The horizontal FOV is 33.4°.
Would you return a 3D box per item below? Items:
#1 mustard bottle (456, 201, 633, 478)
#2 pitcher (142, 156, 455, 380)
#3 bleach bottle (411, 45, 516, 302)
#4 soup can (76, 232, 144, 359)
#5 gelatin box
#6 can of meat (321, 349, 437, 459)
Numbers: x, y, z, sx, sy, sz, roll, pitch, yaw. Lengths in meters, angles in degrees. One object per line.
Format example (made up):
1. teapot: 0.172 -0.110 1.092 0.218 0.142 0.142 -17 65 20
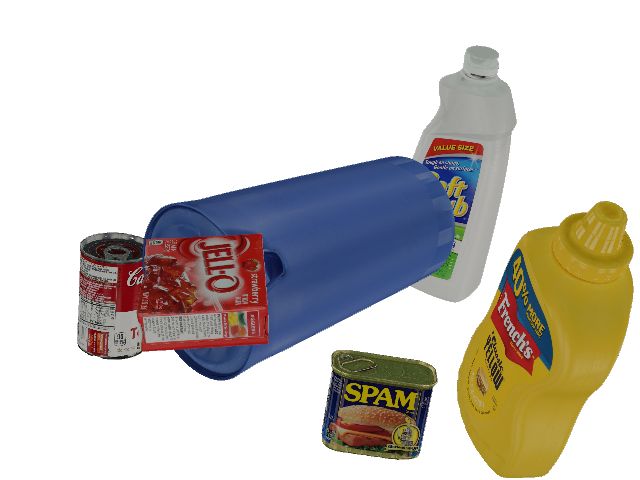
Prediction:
1. mustard bottle: 0.132 0.050 0.613 0.058 0.096 0.192 2 -42 -12
2. pitcher: -0.015 0.011 0.848 0.242 0.145 0.149 -19 43 -40
3. bleach bottle: 0.124 -0.066 1.009 0.103 0.251 0.068 25 39 25
4. soup can: -0.193 0.052 1.001 0.068 0.102 0.068 6 21 -3
5. gelatin box: -0.068 0.028 0.631 0.073 0.030 0.089 -3 29 -3
6. can of meat: 0.054 0.159 1.026 0.102 0.084 0.057 9 17 -1
